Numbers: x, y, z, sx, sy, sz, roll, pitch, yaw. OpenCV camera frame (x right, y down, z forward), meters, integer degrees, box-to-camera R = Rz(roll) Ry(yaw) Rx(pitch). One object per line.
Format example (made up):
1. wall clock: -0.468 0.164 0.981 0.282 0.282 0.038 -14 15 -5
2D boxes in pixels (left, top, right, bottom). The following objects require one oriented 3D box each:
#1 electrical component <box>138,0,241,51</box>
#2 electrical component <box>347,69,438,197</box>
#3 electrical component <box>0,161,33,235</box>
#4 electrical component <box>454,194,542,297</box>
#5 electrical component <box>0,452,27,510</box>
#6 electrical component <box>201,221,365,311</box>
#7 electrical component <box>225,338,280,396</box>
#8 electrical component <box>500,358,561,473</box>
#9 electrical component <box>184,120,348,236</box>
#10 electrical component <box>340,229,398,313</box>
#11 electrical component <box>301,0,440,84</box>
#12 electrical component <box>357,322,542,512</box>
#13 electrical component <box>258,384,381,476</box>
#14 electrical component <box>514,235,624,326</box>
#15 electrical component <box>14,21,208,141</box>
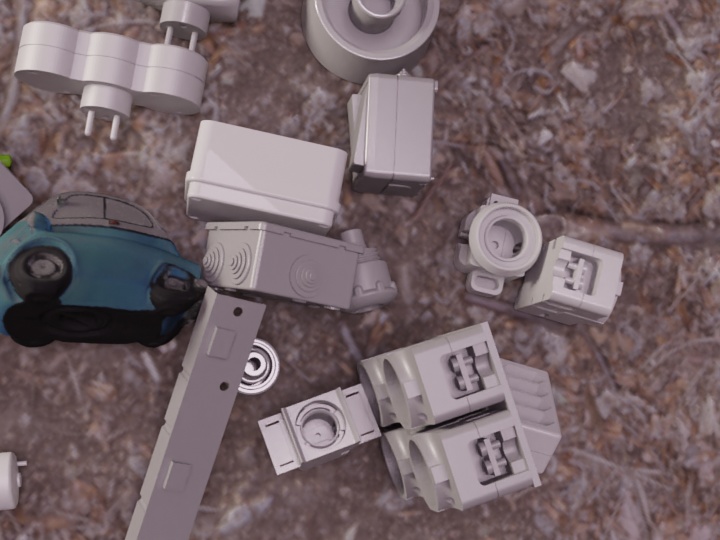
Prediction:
1. electrical component: -0.133 -0.203 0.829 0.077 0.044 0.079 11 81 -8
2. electrical component: 0.023 -0.110 0.834 0.061 0.062 0.096 4 82 -9
3. electrical component: -0.333 -0.027 0.739 0.186 0.060 0.105 -44 115 -9
4. electrical component: 0.108 -0.021 0.839 0.058 0.057 0.078 14 80 -7
5. electrical component: -0.277 0.151 0.760 0.078 0.040 0.040 -3 83 -10
6. electrical component: -0.059 -0.002 0.780 0.100 0.100 0.048 13 84 -34
7. electrical component: -0.080 0.071 0.792 0.043 0.062 0.043 1 82 -9
8. electrical component: 0.112 0.123 0.817 0.047 0.083 0.075 17 118 -7
9. electrical component: -0.072 -0.063 0.804 0.113 0.078 0.057 12 78 -8
10. electrical component: 0.000 0.000 0.825 0.048 0.048 0.062 -12 78 -11
11. electrical component: 0.011 -0.206 0.845 0.108 0.060 0.108 1 82 -10
12. electrical component: 0.052 0.102 0.747 0.060 0.186 0.105 -17 86 -11
13. electrical component: -0.030 0.119 0.793 0.081 0.063 0.042 -18 75 -11
14. electrical component: 0.163 0.011 0.827 0.056 0.089 0.050 16 80 -7
15. electrical component: -0.188 -0.134 0.806 0.138 0.052 0.073 9 81 -8
